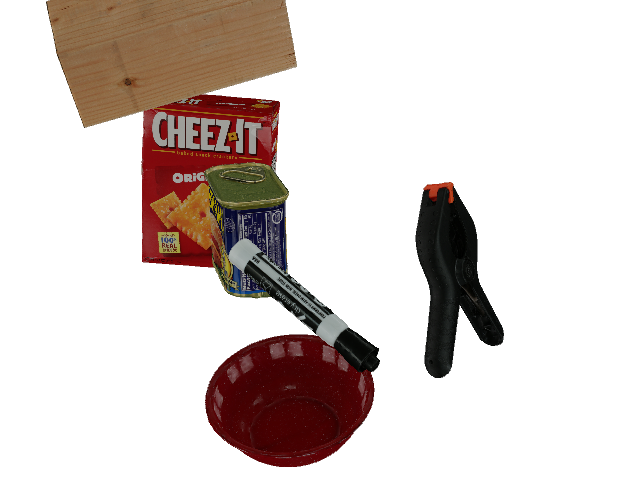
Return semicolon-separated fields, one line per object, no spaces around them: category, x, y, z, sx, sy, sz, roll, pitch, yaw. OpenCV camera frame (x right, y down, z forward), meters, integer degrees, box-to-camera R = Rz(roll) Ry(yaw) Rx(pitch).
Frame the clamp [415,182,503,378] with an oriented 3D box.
clamp;0.115;0.037;0.960;0.039;0.171;0.120;-11;13;33

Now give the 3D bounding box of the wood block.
wood block;-0.136;-0.190;0.988;0.206;0.091;0.090;-17;47;-6

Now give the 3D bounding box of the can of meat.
can of meat;-0.060;-0.009;0.873;0.057;0.084;0.102;-6;22;-13

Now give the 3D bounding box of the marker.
marker;-0.010;0.041;0.665;0.121;0.020;0.020;39;17;23

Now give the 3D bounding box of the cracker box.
cracker box;-0.141;-0.073;1.351;0.164;0.214;0.072;5;22;2

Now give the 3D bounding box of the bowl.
bowl;-0.027;0.163;1.023;0.162;0.055;0.162;-4;37;3
